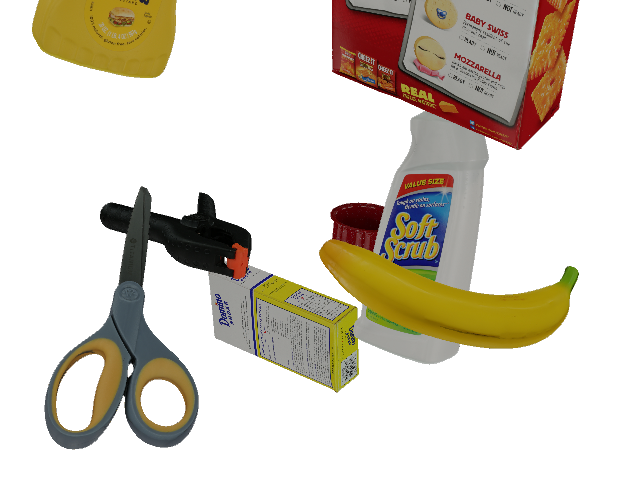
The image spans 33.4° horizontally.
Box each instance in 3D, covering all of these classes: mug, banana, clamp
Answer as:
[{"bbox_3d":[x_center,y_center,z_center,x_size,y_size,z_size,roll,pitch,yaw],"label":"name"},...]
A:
[{"bbox_3d":[0.066,0.009,1.377,0.117,0.081,0.093,17,27,25],"label":"mug"},{"bbox_3d":[0.095,0.042,0.749,0.197,0.069,0.037,8,-46,-15],"label":"banana"},{"bbox_3d":[-0.112,-0.009,0.999,0.120,0.039,0.172,-21,35,-41],"label":"clamp"}]

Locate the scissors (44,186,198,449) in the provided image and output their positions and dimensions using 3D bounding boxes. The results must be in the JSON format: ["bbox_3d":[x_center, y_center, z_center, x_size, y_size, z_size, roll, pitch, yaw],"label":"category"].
[{"bbox_3d":[-0.103,0.049,0.662,0.096,0.201,0.016,20,-43,0],"label":"scissors"}]

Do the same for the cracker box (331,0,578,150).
[{"bbox_3d":[0.091,-0.187,0.719,0.164,0.214,0.072,27,50,26],"label":"cracker box"}]

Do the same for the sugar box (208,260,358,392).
[{"bbox_3d":[-0.041,0.089,1.159,0.176,0.093,0.048,22,38,34],"label":"sugar box"}]

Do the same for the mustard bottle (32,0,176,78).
[{"bbox_3d":[-0.126,-0.211,0.730,0.096,0.192,0.058,10,25,-29],"label":"mustard bottle"}]

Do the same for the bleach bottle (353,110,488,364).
[{"bbox_3d":[0.096,-0.020,0.974,0.103,0.251,0.067,19,20,35],"label":"bleach bottle"}]
